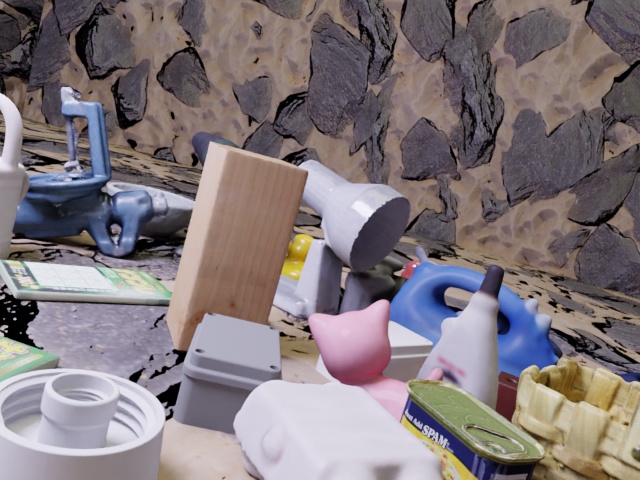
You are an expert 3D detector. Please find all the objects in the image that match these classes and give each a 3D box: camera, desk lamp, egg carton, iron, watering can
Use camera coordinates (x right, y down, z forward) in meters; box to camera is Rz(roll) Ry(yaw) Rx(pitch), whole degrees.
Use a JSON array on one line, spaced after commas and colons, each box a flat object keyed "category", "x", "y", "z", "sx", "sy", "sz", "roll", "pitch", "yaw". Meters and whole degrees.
[{"category": "camera", "x": 0.107, "y": 0.080, "z": 0.884, "sx": 0.136, "sy": 0.101, "sz": 0.143, "roll": 16, "pitch": 8, "yaw": 5}, {"category": "desk lamp", "x": 0.007, "y": 0.003, "z": 0.816, "sx": 0.202, "sy": 0.213, "sz": 0.118, "roll": 21, "pitch": 10, "yaw": 34}, {"category": "egg carton", "x": 0.008, "y": 0.145, "z": 0.369, "sx": 0.107, "sy": 0.069, "sz": 0.149, "roll": 11, "pitch": 10, "yaw": -31}, {"category": "iron", "x": 0.203, "y": 0.109, "z": 0.729, "sx": 0.257, "sy": 0.141, "sz": 0.119, "roll": 21, "pitch": 10, "yaw": 32}, {"category": "watering can", "x": -0.395, "y": -0.075, "z": 0.650, "sx": 0.101, "sy": 0.194, "sz": 0.172, "roll": 14, "pitch": 8, "yaw": -11}]

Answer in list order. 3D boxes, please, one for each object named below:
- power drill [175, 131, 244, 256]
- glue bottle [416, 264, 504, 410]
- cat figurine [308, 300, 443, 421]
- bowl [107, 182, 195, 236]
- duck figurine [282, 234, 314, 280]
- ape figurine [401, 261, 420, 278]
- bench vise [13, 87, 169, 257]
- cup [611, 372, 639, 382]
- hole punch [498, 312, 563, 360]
[{"category": "power drill", "x": -0.170, "y": -0.063, "z": 0.943, "sx": 0.076, "sy": 0.208, "sz": 0.228, "roll": 8, "pitch": 11, "yaw": -43}, {"category": "glue bottle", "x": 0.131, "y": 0.104, "z": 0.514, "sx": 0.037, "sy": 0.173, "sz": 0.077, "roll": 8, "pitch": 11, "yaw": -42}, {"category": "cat figurine", "x": 0.046, "y": 0.112, "z": 0.494, "sx": 0.127, "sy": 0.118, "sz": 0.067, "roll": 21, "pitch": 10, "yaw": 32}, {"category": "bowl", "x": -0.312, "y": -0.050, "z": 1.055, "sx": 0.167, "sy": 0.075, "sz": 0.167, "roll": 15, "pitch": 8, "yaw": -2}, {"category": "duck figurine", "x": -0.029, "y": 0.034, "z": 0.984, "sx": 0.104, "sy": 0.086, "sz": 0.078, "roll": 20, "pitch": 9, "yaw": 29}, {"category": "ape figurine", "x": 0.162, "y": 0.080, "z": 1.015, "sx": 0.078, "sy": 0.092, "sz": 0.075, "roll": 10, "pitch": 10, "yaw": -35}, {"category": "bench vise", "x": -0.327, "y": -0.097, "z": 0.834, "sx": 0.208, "sy": 0.220, "sz": 0.121, "roll": 9, "pitch": 10, "yaw": -37}, {"category": "cup", "x": 0.328, "y": 0.191, "z": 0.580, "sx": 0.117, "sy": 0.095, "sz": 0.092, "roll": 18, "pitch": 8, "yaw": 14}, {"category": "hole punch", "x": 0.296, "y": 0.143, "z": 0.849, "sx": 0.101, "sy": 0.091, "sz": 0.108, "roll": 13, "pitch": 9, "yaw": -20}]
